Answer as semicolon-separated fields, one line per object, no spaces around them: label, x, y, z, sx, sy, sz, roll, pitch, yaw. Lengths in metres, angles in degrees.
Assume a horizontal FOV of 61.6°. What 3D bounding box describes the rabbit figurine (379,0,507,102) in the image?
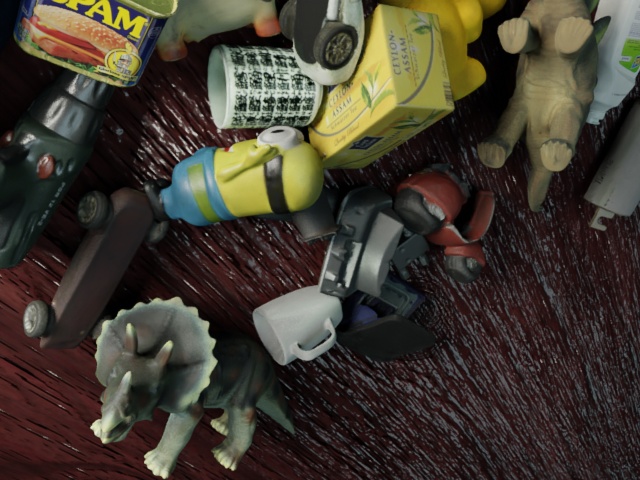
rabbit figurine;0.132;-0.254;0.579;0.173;0.122;0.162;-41;120;-18

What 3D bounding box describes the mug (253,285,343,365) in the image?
mug;-0.018;0.107;0.706;0.107;0.110;0.080;-29;121;-25

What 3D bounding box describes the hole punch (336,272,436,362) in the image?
hole punch;0.092;0.113;0.785;0.116;0.092;0.142;-30;138;32

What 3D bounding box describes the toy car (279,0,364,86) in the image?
toy car;0.009;-0.227;0.439;0.056;0.074;0.201;-21;140;-28

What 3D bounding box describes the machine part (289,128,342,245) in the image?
machine part;-0.026;-0.059;0.608;0.084;0.039;0.139;-30;92;-9

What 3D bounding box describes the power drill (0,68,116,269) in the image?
power drill;-0.262;-0.064;0.428;0.086;0.207;0.232;33;108;-7

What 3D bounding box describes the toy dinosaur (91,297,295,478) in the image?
toy dinosaur;-0.131;0.177;0.672;0.404;0.131;0.192;17;101;-56

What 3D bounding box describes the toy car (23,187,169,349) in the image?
toy car;-0.242;0.032;0.574;0.089;0.053;0.202;13;115;-55

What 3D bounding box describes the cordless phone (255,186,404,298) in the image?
cordless phone;-0.002;-0.002;0.675;0.184;0.089;0.146;7;115;-18

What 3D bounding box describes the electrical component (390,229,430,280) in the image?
electrical component;0.122;0.013;0.769;0.063;0.021;0.093;-36;128;-3

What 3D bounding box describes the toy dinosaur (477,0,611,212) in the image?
toy dinosaur;0.281;-0.168;0.652;0.198;0.105;0.470;-50;150;-30

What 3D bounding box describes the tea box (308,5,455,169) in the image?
tea box;0.049;-0.141;0.535;0.068;0.169;0.098;-4;79;-25

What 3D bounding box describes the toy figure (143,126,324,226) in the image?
toy figure;-0.085;-0.058;0.552;0.180;0.082;0.089;-17;123;12

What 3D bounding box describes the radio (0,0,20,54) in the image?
radio;-0.292;-0.152;0.383;0.073;0.131;0.229;37;99;-13

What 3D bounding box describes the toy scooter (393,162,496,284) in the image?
toy scooter;0.184;-0.041;0.733;0.183;0.075;0.135;45;69;-25

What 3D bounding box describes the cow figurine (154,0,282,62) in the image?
cow figurine;-0.074;-0.248;0.479;0.195;0.086;0.127;-21;132;-14

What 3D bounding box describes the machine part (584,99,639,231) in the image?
machine part;0.489;-0.126;0.841;0.079;0.079;0.243;7;115;-30
